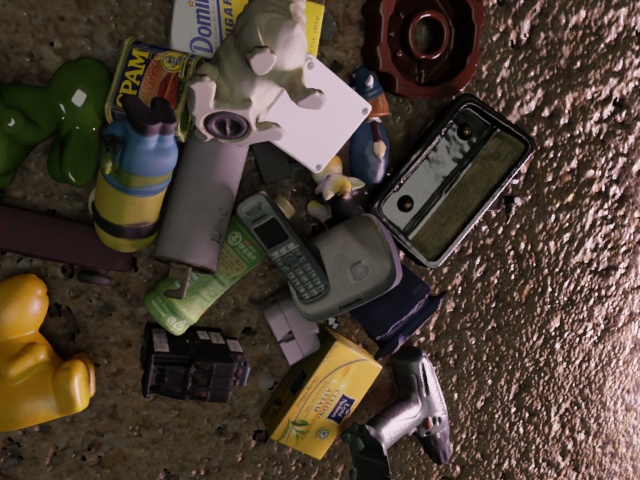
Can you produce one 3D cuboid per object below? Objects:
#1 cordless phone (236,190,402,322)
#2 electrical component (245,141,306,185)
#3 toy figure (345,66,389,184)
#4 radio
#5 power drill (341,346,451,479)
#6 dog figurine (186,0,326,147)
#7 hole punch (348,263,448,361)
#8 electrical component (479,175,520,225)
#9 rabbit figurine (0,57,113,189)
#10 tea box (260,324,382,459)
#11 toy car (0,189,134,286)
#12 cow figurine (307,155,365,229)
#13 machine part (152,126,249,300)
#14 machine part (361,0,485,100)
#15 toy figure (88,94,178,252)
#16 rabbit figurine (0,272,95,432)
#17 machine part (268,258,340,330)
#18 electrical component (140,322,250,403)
[{"bbox_3d":[-0.001,-0.002,0.645,0.147,0.089,0.184,-28,111,26],"label":"cordless phone"},{"bbox_3d":[-0.065,-0.105,0.712,0.094,0.021,0.063,-22,111,-15],"label":"electrical component"},{"bbox_3d":[0.064,-0.153,0.726,0.058,0.064,0.154,-19,111,-57],"label":"toy figure"},{"bbox_3d":[0.176,-0.084,0.758,0.131,0.073,0.229,40,88,-1],"label":"radio"},{"bbox_3d":[0.131,0.297,0.825,0.207,0.086,0.231,-24,108,-40],"label":"power drill"},{"bbox_3d":[-0.079,-0.215,0.596,0.172,0.190,0.121,-18,149,23],"label":"dog figurine"},{"bbox_3d":[0.098,0.089,0.778,0.142,0.116,0.092,-40,106,-7],"label":"hole punch"},{"bbox_3d":[0.263,-0.068,0.830,0.102,0.045,0.078,7,103,-22],"label":"electrical component"},{"bbox_3d":[-0.294,-0.131,0.573,0.170,0.121,0.158,-29,116,-27],"label":"rabbit figurine"},{"bbox_3d":[0.001,0.225,0.798,0.098,0.068,0.169,32,90,-24],"label":"tea box"},{"bbox_3d":[-0.323,-0.004,0.627,0.202,0.053,0.089,14,78,-25],"label":"toy car"},{"bbox_3d":[0.031,-0.030,0.724,0.068,0.098,0.167,-23,116,-14],"label":"cow figurine"},{"bbox_3d":[-0.140,-0.049,0.640,0.079,0.079,0.243,19,75,-24],"label":"machine part"},{"bbox_3d":[0.138,-0.275,0.725,0.179,0.056,0.179,-6,107,-20],"label":"machine part"},{"bbox_3d":[-0.201,-0.064,0.575,0.082,0.089,0.180,12,134,-26],"label":"toy figure"},{"bbox_3d":[-0.356,0.127,0.633,0.162,0.122,0.173,-9,93,-8],"label":"rabbit figurine"},{"bbox_3d":[-0.018,0.058,0.750,0.039,0.084,0.138,-33,106,16],"label":"machine part"},{"bbox_3d":[-0.161,0.157,0.695,0.134,0.115,0.058,10,102,-21],"label":"electrical component"}]
